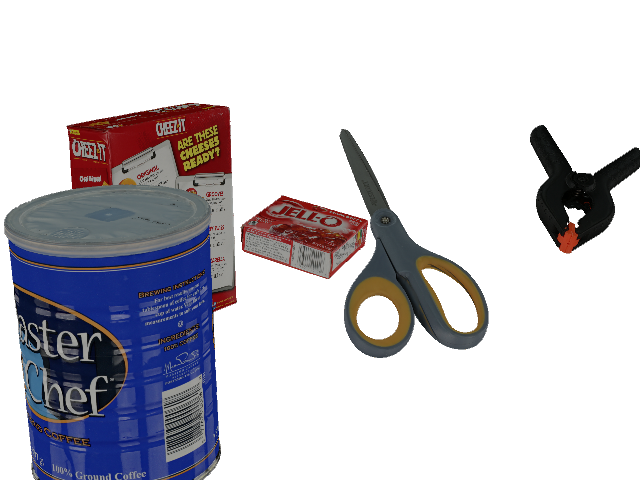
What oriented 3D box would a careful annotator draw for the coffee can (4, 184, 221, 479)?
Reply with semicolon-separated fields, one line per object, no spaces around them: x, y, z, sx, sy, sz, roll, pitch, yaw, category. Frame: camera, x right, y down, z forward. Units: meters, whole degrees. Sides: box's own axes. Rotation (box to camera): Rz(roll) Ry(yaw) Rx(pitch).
-0.105;0.051;0.558;0.103;0.140;0.103;-1;18;0;coffee can

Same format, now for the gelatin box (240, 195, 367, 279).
-0.014;-0.005;0.932;0.089;0.030;0.073;18;30;22;gelatin box

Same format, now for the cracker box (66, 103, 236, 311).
-0.165;-0.021;1.071;0.072;0.214;0.163;10;20;37;cracker box

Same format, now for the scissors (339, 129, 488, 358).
0.030;0.003;0.695;0.096;0.016;0.202;-26;52;-19;scissors

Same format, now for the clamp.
0.259;-0.059;1.109;0.120;0.039;0.171;17;45;19;clamp
